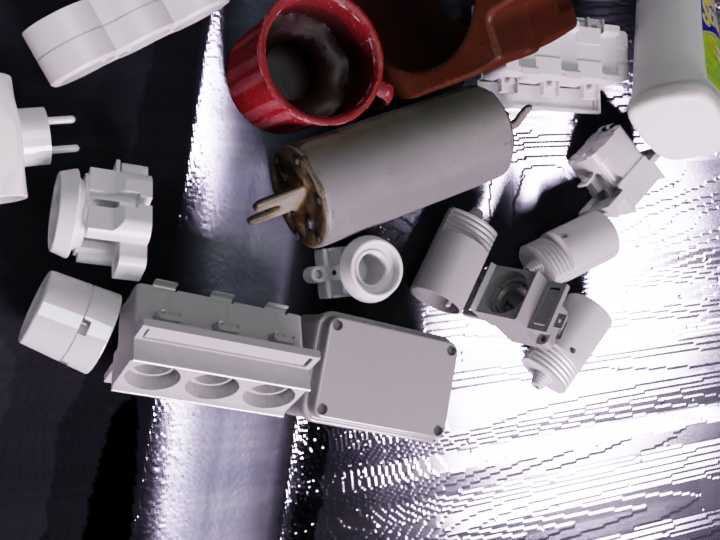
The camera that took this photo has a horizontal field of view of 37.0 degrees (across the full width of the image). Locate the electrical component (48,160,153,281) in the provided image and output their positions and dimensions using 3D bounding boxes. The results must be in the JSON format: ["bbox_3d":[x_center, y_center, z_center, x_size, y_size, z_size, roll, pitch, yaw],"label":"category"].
[{"bbox_3d":[-0.168,-0.034,0.693,0.057,0.058,0.078,7,59,-22],"label":"electrical component"}]

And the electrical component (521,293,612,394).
[{"bbox_3d":[0.163,0.063,0.866,0.043,0.043,0.081,46,69,-18],"label":"electrical component"}]

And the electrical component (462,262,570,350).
[{"bbox_3d":[0.126,0.030,0.835,0.064,0.081,0.042,42,69,-42],"label":"electrical component"}]

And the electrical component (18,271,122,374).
[{"bbox_3d":[-0.185,0.032,0.686,0.047,0.055,0.055,25,76,-20],"label":"electrical component"}]

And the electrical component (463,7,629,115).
[{"bbox_3d":[0.150,-0.169,0.860,0.121,0.063,0.078,-1,88,-27],"label":"electrical component"}]

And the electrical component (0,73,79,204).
[{"bbox_3d":[-0.218,-0.083,0.677,0.079,0.043,0.077,-8,90,-23],"label":"electrical component"}]

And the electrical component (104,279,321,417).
[{"bbox_3d":[-0.099,0.053,0.718,0.121,0.078,0.063,13,53,-26],"label":"electrical component"}]

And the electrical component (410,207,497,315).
[{"bbox_3d":[0.074,-0.011,0.824,0.043,0.043,0.081,33,73,-22],"label":"electrical component"}]

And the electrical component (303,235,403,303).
[{"bbox_3d":[0.000,0.000,0.779,0.066,0.055,0.048,-6,90,-27],"label":"electrical component"}]

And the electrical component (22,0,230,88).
[{"bbox_3d":[-0.160,-0.183,0.709,0.138,0.052,0.073,-33,102,-24],"label":"electrical component"}]

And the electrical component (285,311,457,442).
[{"bbox_3d":[0.008,0.077,0.779,0.113,0.057,0.078,14,81,-26],"label":"electrical component"}]

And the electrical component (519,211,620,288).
[{"bbox_3d":[0.166,-0.014,0.871,0.081,0.043,0.043,-24,98,-25],"label":"electrical component"}]

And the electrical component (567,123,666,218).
[{"bbox_3d":[0.212,-0.084,0.899,0.081,0.042,0.063,-46,105,-22],"label":"electrical component"}]
